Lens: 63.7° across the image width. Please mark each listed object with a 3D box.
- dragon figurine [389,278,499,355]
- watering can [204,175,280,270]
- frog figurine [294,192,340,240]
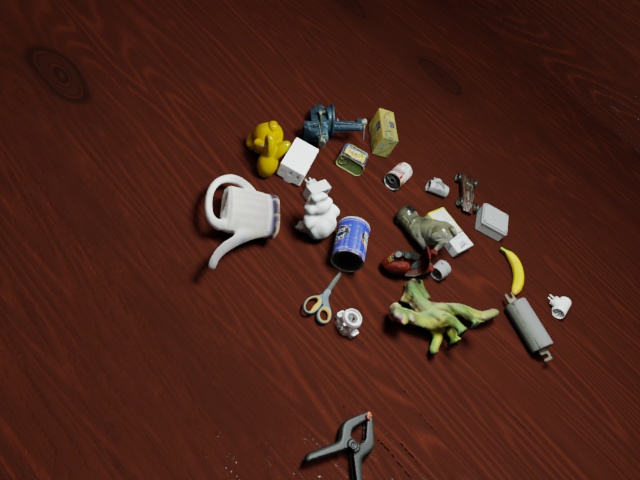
[{"bbox_3d":[0.364,0.203,1.581,0.413,0.119,0.246,-13,54,-43],"label":"dragon figurine"},{"bbox_3d":[-0.220,-0.048,1.469,0.224,0.102,0.356,10,50,-20],"label":"watering can"},{"bbox_3d":[0.005,-0.079,1.570,0.138,0.156,0.124,-17,66,-36],"label":"frog figurine"}]
